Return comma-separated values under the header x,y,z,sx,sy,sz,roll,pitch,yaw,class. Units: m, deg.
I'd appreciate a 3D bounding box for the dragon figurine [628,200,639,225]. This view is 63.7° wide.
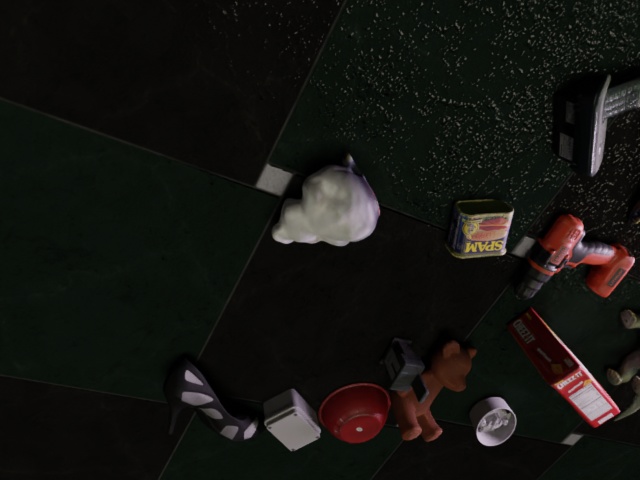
x,y,z,sx,sy,sz,roll,pitch,yaw,class
0.662,-0.169,0.812,0.244,0.123,0.403,-36,165,-13,dragon figurine

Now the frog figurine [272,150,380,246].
x,y,z,sx,sy,sz,roll,pitch,yaw,class
0.002,-0.039,0.770,0.160,0.125,0.134,-30,144,-6,frog figurine
